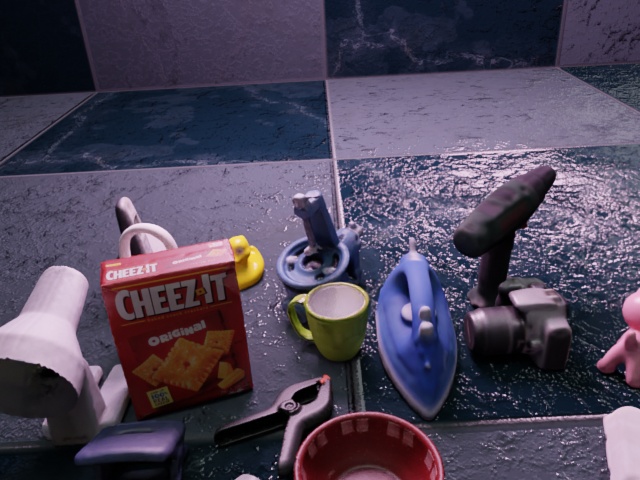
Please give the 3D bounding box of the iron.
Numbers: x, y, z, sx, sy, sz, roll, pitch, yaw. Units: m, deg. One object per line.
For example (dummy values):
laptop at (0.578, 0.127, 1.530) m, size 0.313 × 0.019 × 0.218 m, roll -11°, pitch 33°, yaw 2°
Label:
iron at (0.142, 0.111, 0.816) m, size 0.118 × 0.141 × 0.258 m, roll -2°, pitch 28°, yaw 2°

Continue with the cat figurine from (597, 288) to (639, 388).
cat figurine at (0.444, 0.121, 0.792) m, size 0.067 × 0.118 × 0.128 m, roll 22°, pitch 37°, yaw 39°

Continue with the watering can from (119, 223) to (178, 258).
watering can at (-0.255, 0.067, 0.883) m, size 0.101 × 0.194 × 0.172 m, roll -8°, pitch 29°, yaw -9°

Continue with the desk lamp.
desk lamp at (-0.320, 0.154, 0.708) m, size 0.118 × 0.214 × 0.203 m, roll -3°, pitch 28°, yaw 1°

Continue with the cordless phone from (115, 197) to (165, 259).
cordless phone at (-0.322, -0.004, 1.034) m, size 0.094 × 0.185 × 0.147 m, roll -8°, pitch 29°, yaw -9°

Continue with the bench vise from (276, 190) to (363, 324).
bench vise at (-0.003, 0.002, 0.952) m, size 0.121 × 0.220 × 0.207 m, roll 5°, pitch 29°, yaw 15°

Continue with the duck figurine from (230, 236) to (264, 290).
duck figurine at (-0.146, 0.032, 1.053) m, size 0.077 × 0.086 × 0.105 m, roll 9°, pitch 30°, yaw 21°

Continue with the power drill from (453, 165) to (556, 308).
power drill at (0.301, 0.002, 0.932) m, size 0.230 × 0.209 × 0.075 m, roll -25°, pitch 35°, yaw -35°

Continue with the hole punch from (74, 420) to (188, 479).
hole punch at (-0.214, 0.244, 0.659) m, size 0.108 × 0.091 × 0.101 m, roll -4°, pitch 28°, yaw -1°

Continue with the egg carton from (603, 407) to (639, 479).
egg carton at (0.364, 0.248, 0.614) m, size 0.107 × 0.069 × 0.150 m, roll 6°, pitch 30°, yaw 17°

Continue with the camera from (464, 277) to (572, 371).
camera at (0.281, 0.113, 0.841) m, size 0.137 × 0.101 × 0.143 m, roll -4°, pitch 28°, yaw -1°
